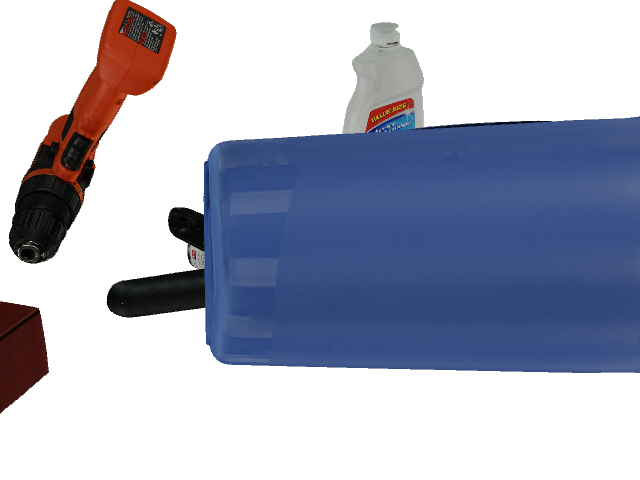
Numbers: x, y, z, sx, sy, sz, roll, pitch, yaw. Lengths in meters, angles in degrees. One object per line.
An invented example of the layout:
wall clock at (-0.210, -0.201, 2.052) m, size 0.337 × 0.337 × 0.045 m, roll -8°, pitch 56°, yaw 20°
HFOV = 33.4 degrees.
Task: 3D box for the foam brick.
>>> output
foam brick at (-0.229, 0.081, 0.718) m, size 0.053 × 0.051 × 0.078 m, roll 8°, pitch 28°, yaw 24°

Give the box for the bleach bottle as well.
bleach bottle at (0.062, -0.110, 1.165) m, size 0.102 × 0.251 × 0.068 m, roll -5°, pitch 25°, yaw -8°

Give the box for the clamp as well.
clamp at (-0.038, 0.019, 0.789) m, size 0.210 × 0.036 × 0.164 m, roll 5°, pitch 24°, yaw 0°

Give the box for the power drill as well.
power drill at (-0.189, -0.090, 0.864) m, size 0.057 × 0.188 × 0.184 m, roll 27°, pitch 33°, yaw -20°

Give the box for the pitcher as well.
pitcher at (0.064, -0.002, 0.535) m, size 0.242 × 0.145 × 0.149 m, roll -1°, pitch -6°, yaw -7°

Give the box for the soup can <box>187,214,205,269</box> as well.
soup can at (-0.096, 0.011, 1.255) m, size 0.102 × 0.068 × 0.068 m, roll 13°, pitch 5°, yaw 20°
